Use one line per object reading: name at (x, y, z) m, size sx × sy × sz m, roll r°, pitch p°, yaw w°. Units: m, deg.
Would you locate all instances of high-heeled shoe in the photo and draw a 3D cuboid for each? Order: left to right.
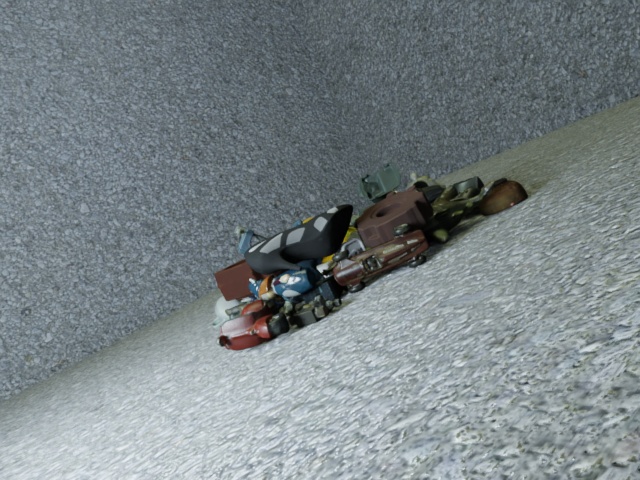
high-heeled shoe at (-0.043, -0.009, 1.142) m, size 0.145 × 0.086 × 0.249 m, roll 14°, pitch 43°, yaw 34°

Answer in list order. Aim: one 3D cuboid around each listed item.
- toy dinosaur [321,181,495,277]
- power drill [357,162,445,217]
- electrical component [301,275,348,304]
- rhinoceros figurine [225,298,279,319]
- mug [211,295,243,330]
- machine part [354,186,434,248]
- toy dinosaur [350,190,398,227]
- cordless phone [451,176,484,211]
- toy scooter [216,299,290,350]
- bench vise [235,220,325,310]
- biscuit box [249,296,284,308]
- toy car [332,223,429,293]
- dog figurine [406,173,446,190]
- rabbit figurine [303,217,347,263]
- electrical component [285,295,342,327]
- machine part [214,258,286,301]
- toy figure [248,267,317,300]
toy dinosaur at (0.197, -0.017, 1.268) m, size 0.471 × 0.105 × 0.198 m, roll -29°, pitch 5°, yaw 20°
power drill at (0.194, -0.118, 1.374) m, size 0.232 × 0.086 × 0.207 m, roll -25°, pitch -22°, yaw 14°
electrical component at (0.002, 0.115, 1.125) m, size 0.075 × 0.047 × 0.119 m, roll -24°, pitch 2°, yaw 33°
rhinoceros figurine at (-0.158, 0.168, 1.248) m, size 0.112 × 0.073 × 0.190 m, roll -29°, pitch 5°, yaw -28°
mug at (-0.238, 0.194, 1.417) m, size 0.109 × 0.080 × 0.107 m, roll -36°, pitch 14°, yaw -19°
machine part at (0.157, -0.050, 1.168) m, size 0.179 × 0.056 × 0.179 m, roll -28°, pitch 17°, yaw 9°
toy dinosaur at (0.121, -0.019, 1.772) m, size 0.405 × 0.131 × 0.192 m, roll -34°, pitch 6°, yaw -22°
cordless phone at (0.340, -0.071, 1.372) m, size 0.184 × 0.088 × 0.147 m, roll -39°, pitch 8°, yaw -21°
toy scooter at (-0.137, 0.169, 1.047) m, size 0.135 × 0.075 × 0.184 m, roll -19°, pitch 5°, yaw -10°
bench vise at (-0.087, 0.041, 1.220) m, size 0.223 × 0.240 × 0.129 m, roll -67°, pitch 14°, yaw 1°
biscuit box at (-0.091, 0.130, 1.418) m, size 0.059 × 0.062 × 0.202 m, roll -20°, pitch 7°, yaw 44°
toy car at (0.119, 0.038, 1.083) m, size 0.202 × 0.089 × 0.053 m, roll -23°, pitch 4°, yaw 16°
dog figurine at (0.311, -0.131, 1.630) m, size 0.121 × 0.172 × 0.190 m, roll -15°, pitch 12°, yaw 5°
rabbit figurine at (-0.003, -0.004, 1.450) m, size 0.163 × 0.173 × 0.122 m, roll 6°, pitch 60°, yaw 29°
electrical component at (-0.018, 0.132, 1.021) m, size 0.102 × 0.045 × 0.078 m, roll -22°, pitch 7°, yaw 46°
machine part at (-0.152, 0.078, 1.387) m, size 0.201 × 0.087 × 0.201 m, roll -22°, pitch 4°, yaw 37°
toy figure at (-0.084, 0.094, 1.122) m, size 0.155 × 0.064 × 0.058 m, roll -16°, pitch 35°, yaw 25°
